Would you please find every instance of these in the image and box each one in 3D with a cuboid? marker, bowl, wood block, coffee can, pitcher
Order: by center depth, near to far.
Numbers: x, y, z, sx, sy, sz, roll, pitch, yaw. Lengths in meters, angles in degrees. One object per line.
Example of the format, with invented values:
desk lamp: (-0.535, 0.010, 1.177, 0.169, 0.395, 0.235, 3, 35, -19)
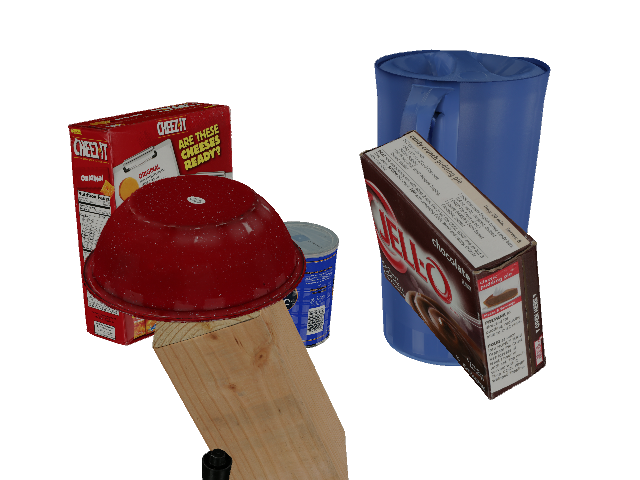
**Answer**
marker: (-0.070, 0.182, 0.684, 0.020, 0.121, 0.020, 6, 31, -4)
bowl: (-0.090, -0.004, 0.761, 0.162, 0.055, 0.162, 1, 26, -1)
pitcher: (0.102, -0.024, 0.845, 0.149, 0.243, 0.145, -7, 21, -20)
wood block: (-0.052, 0.127, 0.882, 0.090, 0.206, 0.091, -18, 31, 10)
coffee can: (-0.032, 0.058, 1.421, 0.103, 0.140, 0.103, 4, 24, -2)

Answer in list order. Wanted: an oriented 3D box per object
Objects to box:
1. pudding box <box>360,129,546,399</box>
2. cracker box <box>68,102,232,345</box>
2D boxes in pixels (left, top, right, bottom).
pudding box: (0.066, 0.010, 0.537, 0.039, 0.090, 0.114, -28, 43, -13)
cracker box: (-0.164, -0.022, 1.074, 0.072, 0.214, 0.163, 10, 20, 37)
